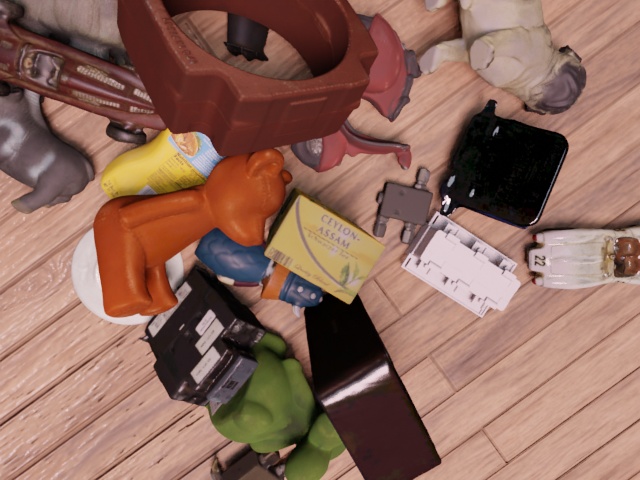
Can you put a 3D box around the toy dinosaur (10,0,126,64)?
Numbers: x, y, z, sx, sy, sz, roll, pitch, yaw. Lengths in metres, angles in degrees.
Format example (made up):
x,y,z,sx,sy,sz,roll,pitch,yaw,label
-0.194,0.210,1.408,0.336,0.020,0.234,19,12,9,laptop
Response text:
x,y,z,sx,sy,sz,roll,pitch,yaw,label
-0.255,-0.253,0.554,0.471,0.105,0.198,28,102,-13,toy dinosaur

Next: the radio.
x,y,z,sx,sy,sz,roll,pitch,yaw,label
0.045,0.141,0.561,0.073,0.230,0.131,-28,102,3,radio

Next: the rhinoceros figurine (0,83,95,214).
x,y,z,sx,sy,sz,roll,pitch,yaw,label
-0.332,-0.115,0.572,0.112,0.073,0.190,-44,99,7,rhinoceros figurine

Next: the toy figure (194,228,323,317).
x,y,z,sx,sy,sz,roll,pitch,yaw,label
-0.067,0.032,0.621,0.154,0.058,0.064,29,114,-7,toy figure

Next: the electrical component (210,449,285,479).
x,y,z,sx,sy,sz,roll,pitch,yaw,label
-0.085,0.282,0.662,0.102,0.045,0.078,-43,127,4,electrical component

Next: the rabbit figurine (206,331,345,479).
x,y,z,sx,sy,sz,roll,pitch,yaw,label
-0.025,0.198,0.615,0.170,0.159,0.121,33,84,-23,rabbit figurine

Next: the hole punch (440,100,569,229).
x,y,z,sx,sy,sz,roll,pitch,yaw,label
0.215,-0.078,0.629,0.116,0.092,0.142,24,98,20,hole punch

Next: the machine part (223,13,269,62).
x,y,z,sx,sy,sz,roll,pitch,yaw,label
-0.080,-0.270,0.596,0.084,0.039,0.138,0,95,-14,machine part

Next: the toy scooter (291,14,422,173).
x,y,z,sx,sy,sz,roll,pitch,yaw,label
0.059,-0.150,0.604,0.135,0.075,0.183,23,98,-7,toy scooter

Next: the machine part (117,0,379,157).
x,y,z,sx,sy,sz,roll,pitch,yaw,label
-0.066,-0.182,0.491,0.201,0.087,0.201,-19,72,-32,machine part

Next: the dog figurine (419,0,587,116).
x,y,z,sx,sy,sz,roll,pitch,yaw,label
0.220,-0.233,0.583,0.190,0.121,0.172,3,111,-32,dog figurine

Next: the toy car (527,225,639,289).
x,y,z,sx,sy,sz,roll,pitch,yaw,label
0.353,0.019,0.658,0.202,0.056,0.073,-3,97,-5,toy car

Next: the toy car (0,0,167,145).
x,y,z,sx,sy,sz,roll,pitch,yaw,label
-0.240,-0.156,0.506,0.202,0.053,0.089,21,104,-7,toy car

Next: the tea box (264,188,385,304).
x,y,z,sx,sy,sz,roll,pitch,yaw,label
-0.001,-0.002,0.568,0.098,0.170,0.068,30,94,-9,tea box

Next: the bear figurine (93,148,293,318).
x,y,z,sx,sy,sz,roll,pitch,yaw,label
-0.114,-0.009,0.534,0.196,0.120,0.132,-15,83,-3,bear figurine

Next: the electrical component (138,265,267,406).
x,y,z,sx,sy,sz,roll,pitch,yaw,label
-0.127,0.112,0.593,0.115,0.134,0.058,-51,140,5,electrical component

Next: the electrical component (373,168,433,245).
x,y,z,sx,sy,sz,roll,pitch,yaw,label
0.100,-0.044,0.646,0.063,0.021,0.094,15,96,-6,electrical component
